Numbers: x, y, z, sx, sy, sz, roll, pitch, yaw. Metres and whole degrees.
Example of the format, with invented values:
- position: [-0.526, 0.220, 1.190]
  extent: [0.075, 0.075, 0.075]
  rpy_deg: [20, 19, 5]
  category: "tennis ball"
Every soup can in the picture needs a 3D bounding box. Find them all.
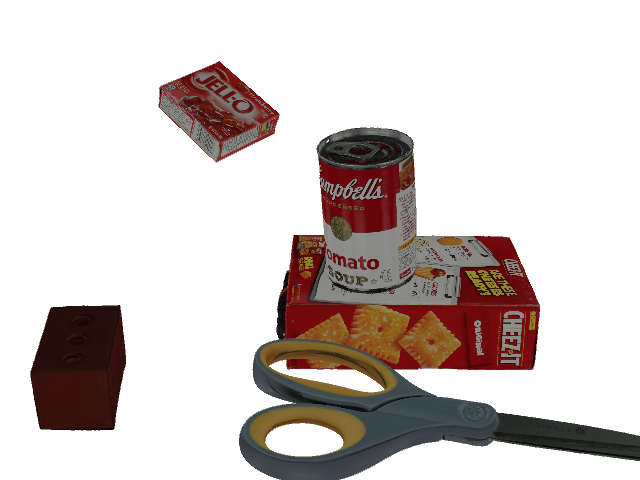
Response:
- position: [0.034, -0.022, 0.766]
  extent: [0.068, 0.102, 0.068]
  rpy_deg: [-3, 28, 2]
  category: "soup can"

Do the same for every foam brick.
- position: [-0.167, 0.088, 0.747]
  extent: [0.053, 0.051, 0.078]
  rpy_deg: [-1, 31, -3]
  category: "foam brick"

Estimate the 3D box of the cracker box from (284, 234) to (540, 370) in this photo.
- position: [0.077, 0.055, 0.971]
  extent: [0.213, 0.072, 0.164]
  rpy_deg: [1, 22, 0]
  category: "cracker box"

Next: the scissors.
- position: [0.053, 0.088, 0.461]
  extent: [0.202, 0.016, 0.096]
  rpy_deg: [16, 35, 23]
  category: "scissors"

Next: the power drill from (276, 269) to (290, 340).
- position: [0.045, 0.067, 1.238]
  extent: [0.188, 0.057, 0.184]
  rpy_deg: [0, 27, 6]
  category: "power drill"

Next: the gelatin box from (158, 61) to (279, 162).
- position: [-0.095, -0.121, 0.986]
  extent: [0.073, 0.030, 0.089]
  rpy_deg: [-30, 63, -35]
  category: "gelatin box"
